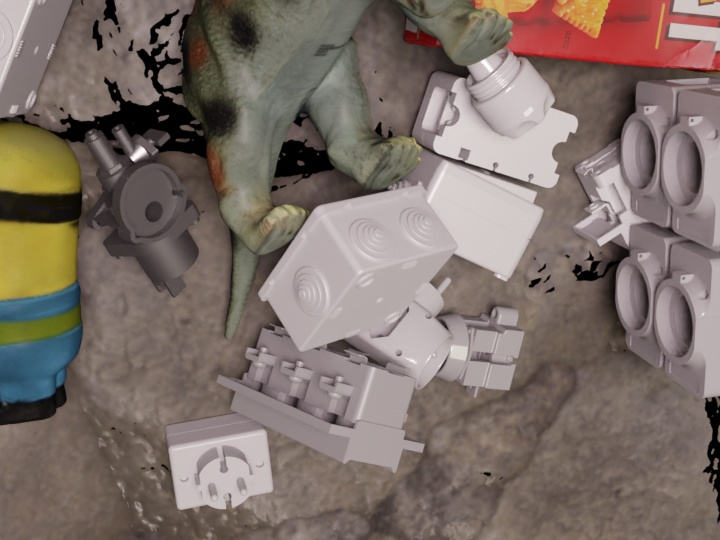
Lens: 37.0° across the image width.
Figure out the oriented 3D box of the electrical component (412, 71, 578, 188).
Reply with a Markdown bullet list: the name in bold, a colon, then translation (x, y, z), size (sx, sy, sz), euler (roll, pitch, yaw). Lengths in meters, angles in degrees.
- **electrical component**: translation (0.086, -0.093, 0.708), size (0.089, 0.055, 0.050), euler (15, 101, -18)

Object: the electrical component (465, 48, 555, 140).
- **electrical component**: translation (0.084, -0.113, 0.647), size (0.043, 0.043, 0.062), euler (-44, 111, 1)

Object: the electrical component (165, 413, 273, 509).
- **electrical component**: translation (-0.092, 0.133, 0.715), size (0.066, 0.076, 0.047), euler (-9, 107, -12)

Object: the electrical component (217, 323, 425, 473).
- **electrical component**: translation (-0.023, 0.078, 0.687), size (0.079, 0.121, 0.063), euler (19, 87, -41)

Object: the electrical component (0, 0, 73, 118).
- **electrical component**: translation (-0.203, -0.132, 0.601), size (0.048, 0.099, 0.099), euler (23, 99, -7)

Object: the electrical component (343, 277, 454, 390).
- **electrical component**: translation (0.030, 0.028, 0.722), size (0.077, 0.043, 0.079), euler (33, 66, 18)

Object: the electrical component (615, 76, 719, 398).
- **electrical component**: translation (0.217, -0.024, 0.689), size (0.060, 0.105, 0.186), euler (-5, 106, -12)

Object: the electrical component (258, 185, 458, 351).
- **electrical component**: translation (0.000, 0.000, 0.647), size (0.100, 0.048, 0.099), euler (-15, 153, -41)

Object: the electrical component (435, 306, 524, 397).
- **electrical component**: translation (0.078, 0.056, 0.755), size (0.055, 0.048, 0.066), euler (7, 104, -24)

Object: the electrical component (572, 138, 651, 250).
- **electrical component**: translation (0.186, -0.055, 0.753), size (0.081, 0.042, 0.063), euler (-33, 109, -4)

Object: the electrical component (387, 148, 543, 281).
- **electrical component**: translation (0.064, -0.044, 0.713), size (0.096, 0.061, 0.061), euler (24, 98, -19)
